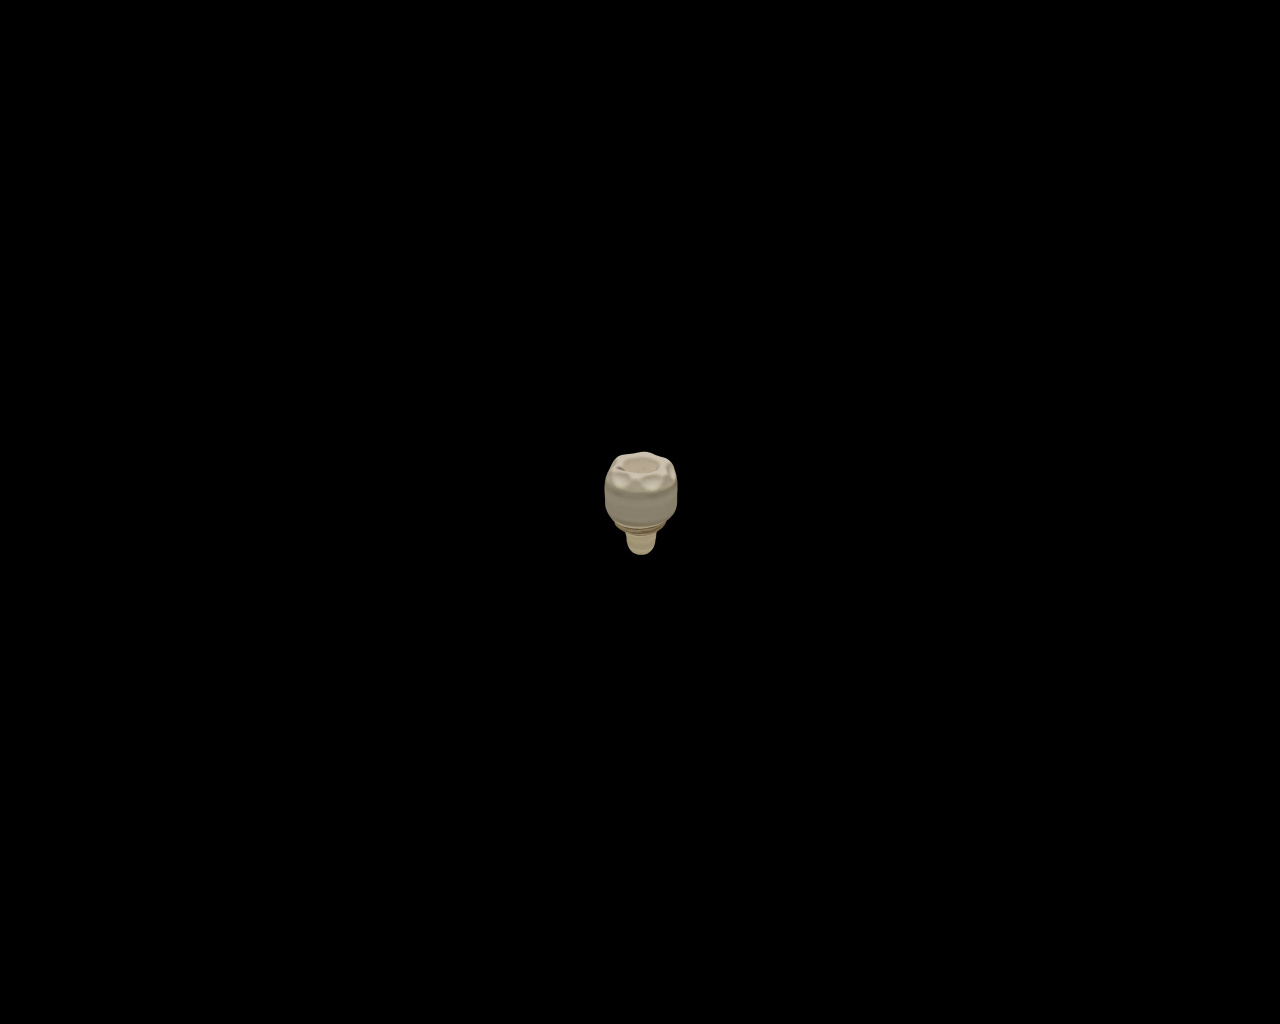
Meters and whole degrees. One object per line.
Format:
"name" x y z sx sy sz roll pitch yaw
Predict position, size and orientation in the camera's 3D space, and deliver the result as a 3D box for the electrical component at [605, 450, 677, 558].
"electrical component" 0.001 -0.003 0.650 0.043 0.062 0.043 0 29 0
